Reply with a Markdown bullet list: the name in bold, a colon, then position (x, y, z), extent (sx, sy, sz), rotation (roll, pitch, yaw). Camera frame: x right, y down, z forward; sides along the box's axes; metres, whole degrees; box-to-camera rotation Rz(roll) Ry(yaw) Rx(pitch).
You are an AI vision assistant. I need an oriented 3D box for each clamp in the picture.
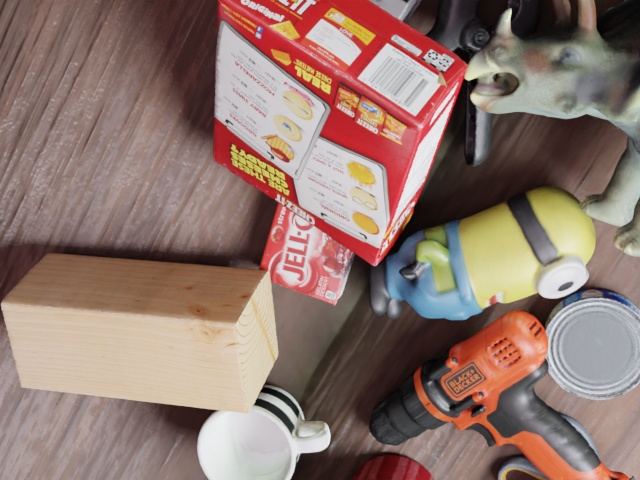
- **clamp**: position (0.121, -0.144, 0.820), extent (0.120, 0.039, 0.171), rotation (38, 95, -24)

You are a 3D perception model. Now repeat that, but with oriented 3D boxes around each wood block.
- **wood block**: position (-0.149, 0.075, 0.902), extent (0.206, 0.090, 0.091), rotation (4, 119, 15)

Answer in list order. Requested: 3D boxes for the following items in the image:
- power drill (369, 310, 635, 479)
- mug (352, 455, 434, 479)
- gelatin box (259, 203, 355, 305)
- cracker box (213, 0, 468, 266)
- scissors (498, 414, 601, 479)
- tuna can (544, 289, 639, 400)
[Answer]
- **power drill**: position (0.149, 0.171, 0.869), extent (0.185, 0.057, 0.187), rotation (-40, 87, 34)
- **mug**: position (0.070, 0.235, 0.908), extent (0.117, 0.081, 0.093), rotation (-3, 102, 13)
- **gelatin box**: position (-0.006, 0.001, 0.898), extent (0.073, 0.030, 0.089), rotation (20, 106, 8)
- **cracker box**: position (0.006, -0.091, 0.779), extent (0.164, 0.214, 0.072), rotation (34, 66, 11)
- **scissors**: position (0.252, 0.201, 0.893), extent (0.202, 0.016, 0.096), rotation (8, 106, 11)
- **tuna can**: position (0.223, 0.083, 0.863), extent (0.086, 0.033, 0.086), rotation (3, 103, 12)
